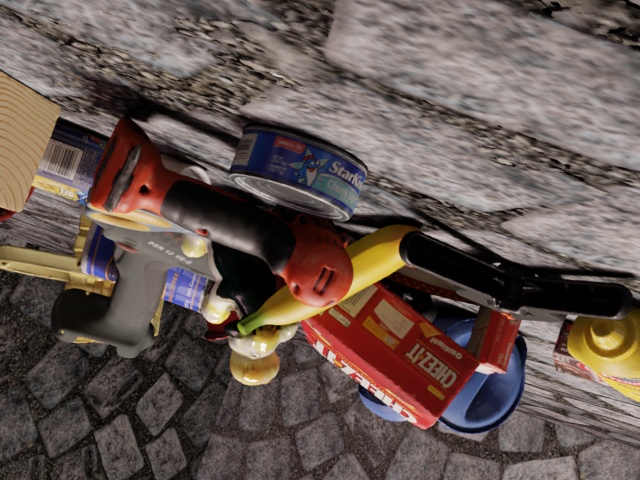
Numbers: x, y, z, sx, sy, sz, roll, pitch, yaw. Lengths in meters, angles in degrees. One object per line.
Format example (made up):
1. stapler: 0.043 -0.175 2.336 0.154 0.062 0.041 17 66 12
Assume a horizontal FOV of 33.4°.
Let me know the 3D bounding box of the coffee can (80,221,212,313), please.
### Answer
1. coffee can: -0.182 0.011 1.189 0.140 0.103 0.103 19 172 -1

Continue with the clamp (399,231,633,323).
1. clamp: 0.158 0.040 0.823 0.165 0.036 0.209 15 174 19

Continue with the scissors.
1. scissors: -0.104 -0.008 0.871 0.201 0.016 0.096 18 167 -34

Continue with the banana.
1. banana: 0.019 0.031 0.872 0.198 0.069 0.037 -32 98 35

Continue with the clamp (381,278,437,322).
1. clamp: 0.071 0.056 1.138 0.120 0.039 0.171 30 174 17

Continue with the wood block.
1. wood block: -0.321 -0.096 0.839 0.206 0.091 0.090 15 171 30

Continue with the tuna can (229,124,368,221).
1. tuna can: -0.015 -0.042 0.686 0.086 0.034 0.086 19 172 2

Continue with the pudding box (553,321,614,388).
1. pudding box: 0.280 0.118 1.055 0.090 0.039 0.113 17 171 18

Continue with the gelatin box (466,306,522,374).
1. gelatin box: 0.162 0.086 0.990 0.030 0.073 0.089 19 172 0

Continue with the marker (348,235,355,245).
1. marker: -0.007 0.001 1.011 0.020 0.020 0.121 24 171 -30

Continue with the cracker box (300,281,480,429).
1. cracker box: 0.060 0.104 1.022 0.164 0.072 0.213 38 171 10

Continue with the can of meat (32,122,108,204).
1. can of meat: -0.225 -0.069 0.924 0.083 0.057 0.102 20 172 -19

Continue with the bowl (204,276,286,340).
1. bowl: -0.062 0.047 1.147 0.055 0.162 0.162 64 162 -8

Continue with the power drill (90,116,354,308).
1. power drill: -0.069 -0.025 0.776 0.187 0.057 0.184 24 -171 -14

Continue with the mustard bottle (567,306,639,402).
1. mustard bottle: 0.255 0.092 0.867 0.096 0.058 0.191 13 170 33

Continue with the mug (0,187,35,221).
1. mug: -0.320 -0.082 0.988 0.081 0.093 0.117 22 143 17

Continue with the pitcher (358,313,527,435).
1. pitcher: 0.125 0.152 1.307 0.149 0.145 0.243 20 175 -21
